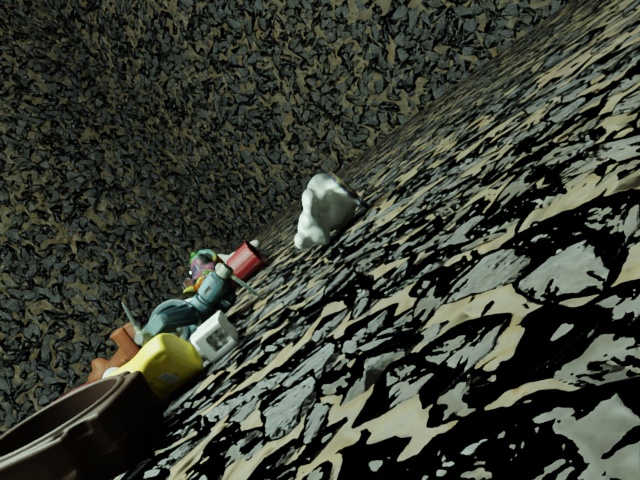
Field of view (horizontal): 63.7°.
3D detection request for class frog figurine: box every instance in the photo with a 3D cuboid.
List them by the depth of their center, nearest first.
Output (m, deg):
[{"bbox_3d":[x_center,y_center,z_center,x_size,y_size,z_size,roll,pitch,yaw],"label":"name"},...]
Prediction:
[{"bbox_3d":[0.003,-0.053,1.046,0.159,0.124,0.136,-47,-28,5],"label":"frog figurine"}]

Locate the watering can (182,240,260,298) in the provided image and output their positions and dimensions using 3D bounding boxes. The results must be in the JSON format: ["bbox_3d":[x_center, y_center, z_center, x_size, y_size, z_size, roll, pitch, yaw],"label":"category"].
[{"bbox_3d":[-0.361,0.107,1.836,0.343,0.103,0.229,-31,12,47],"label":"watering can"}]
